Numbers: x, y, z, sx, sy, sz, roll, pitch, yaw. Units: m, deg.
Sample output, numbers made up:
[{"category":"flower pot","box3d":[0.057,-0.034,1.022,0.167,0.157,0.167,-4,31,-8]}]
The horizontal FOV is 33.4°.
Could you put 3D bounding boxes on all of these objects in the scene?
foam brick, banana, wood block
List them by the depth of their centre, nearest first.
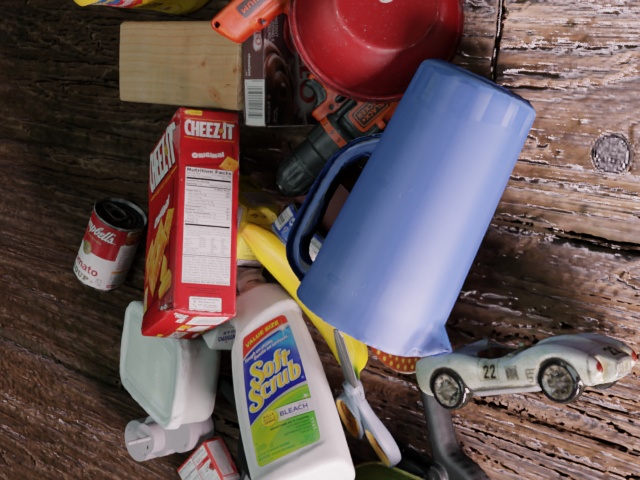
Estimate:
[{"category":"foam brick","box3d":[0.021,-0.043,1.064,0.078,0.051,0.053,49,125,29]},{"category":"banana","box3d":[-0.008,0.058,1.066,0.037,0.069,0.198,-39,81,9]},{"category":"wood block","box3d":[-0.122,-0.192,1.163,0.206,0.090,0.090,11,102,44]}]

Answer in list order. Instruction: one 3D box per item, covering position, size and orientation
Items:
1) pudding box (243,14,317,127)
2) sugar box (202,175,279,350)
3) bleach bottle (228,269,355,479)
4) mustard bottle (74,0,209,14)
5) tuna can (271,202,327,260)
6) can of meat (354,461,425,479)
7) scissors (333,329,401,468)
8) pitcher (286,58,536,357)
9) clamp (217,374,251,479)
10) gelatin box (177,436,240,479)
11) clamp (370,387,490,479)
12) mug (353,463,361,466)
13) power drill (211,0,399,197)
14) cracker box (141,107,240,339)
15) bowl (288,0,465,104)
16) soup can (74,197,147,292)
[{"category":"pudding box","box3d":[-0.033,-0.171,1.077,0.039,0.089,0.113,12,104,45]},{"category":"sugar box","box3d":[-0.098,0.024,1.183,0.093,0.048,0.176,49,131,54]},{"category":"bleach bottle","box3d":[-0.048,0.137,1.061,0.102,0.068,0.251,-23,53,3]},{"category":"mustard bottle","box3d":[-0.216,-0.284,1.173,0.096,0.191,0.058,0,94,45]},{"category":"tuna can","box3d":[-0.007,0.001,1.072,0.034,0.086,0.086,-47,60,9]},{"category":"can of meat","box3d":[0.066,0.266,1.014,0.102,0.057,0.084,9,107,54]},{"category":"scissors","box3d":[0.043,0.153,0.978,0.096,0.016,0.202,47,162,20]},{"category":"pitcher","box3d":[0.078,-0.032,0.927,0.243,0.149,0.145,-65,14,9]},{"category":"clamp","box3d":[-0.065,0.183,1.140,0.165,0.036,0.210,-49,34,41]},{"category":"gelatin box","box3d":[-0.125,0.289,1.265,0.073,0.030,0.089,-50,61,38]},{"category":"clamp","box3d":[0.119,0.211,1.005,0.172,0.039,0.120,47,134,32]},{"category":"mug","box3d":[0.013,0.273,1.094,0.082,0.093,0.117,8,135,49]},{"category":"power drill","box3d":[-0.014,-0.157,1.004,0.184,0.057,0.187,-41,95,11]},{"category":"cracker box","box3d":[-0.139,-0.012,1.124,0.164,0.072,0.213,147,125,-66]},{"category":"bowl","box3d":[0.054,-0.204,0.937,0.055,0.162,0.162,151,109,-83]},{"category":"soup can","box3d":[-0.265,0.006,1.345,0.069,0.068,0.102,46,125,31]}]
